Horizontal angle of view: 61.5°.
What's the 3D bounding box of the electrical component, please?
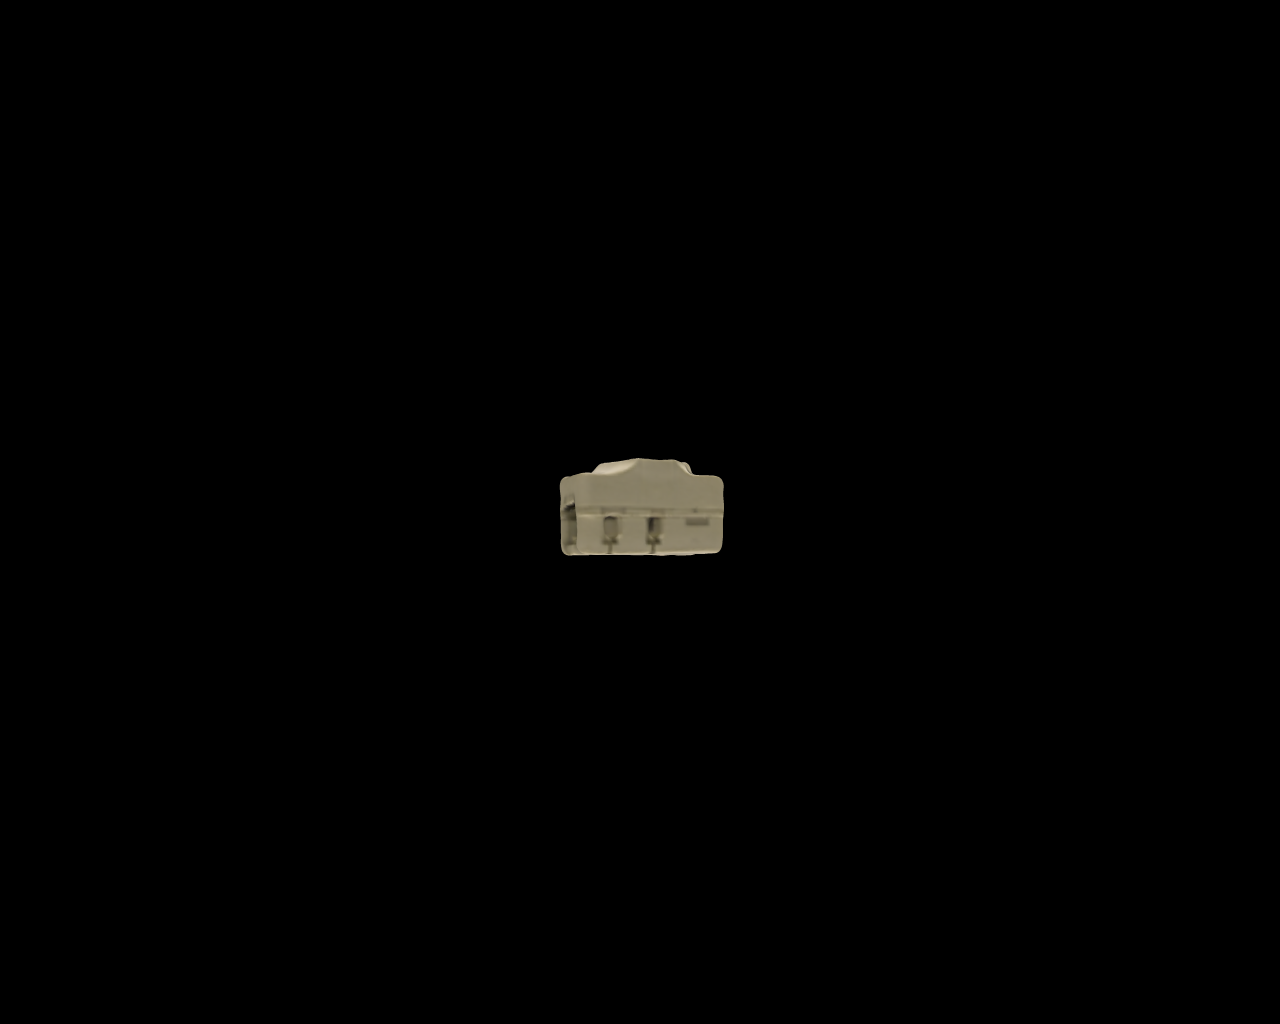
[{"bbox_3d":[0.001,-0.003,0.650,0.089,0.055,0.050,1,-4,-20],"label":"electrical component"}]
